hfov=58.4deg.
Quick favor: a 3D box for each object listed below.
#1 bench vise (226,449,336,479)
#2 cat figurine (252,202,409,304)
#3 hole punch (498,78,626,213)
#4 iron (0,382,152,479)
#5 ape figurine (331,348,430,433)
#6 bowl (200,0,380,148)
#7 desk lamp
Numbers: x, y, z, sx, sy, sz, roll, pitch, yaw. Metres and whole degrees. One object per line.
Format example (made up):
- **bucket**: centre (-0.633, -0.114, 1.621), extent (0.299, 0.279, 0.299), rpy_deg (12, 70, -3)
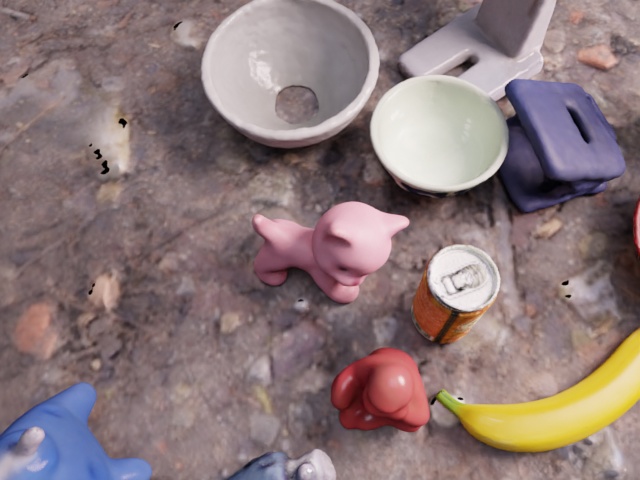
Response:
- **bench vise**: centre (-0.095, 0.184, 0.349), extent (0.121, 0.220, 0.207), rpy_deg (40, 75, 16)
- **cat figurine**: centre (0.004, 0.002, 0.472), extent (0.127, 0.118, 0.067), rpy_deg (12, 69, 7)
- **hole punch**: centre (0.216, -0.095, 0.517), extent (0.101, 0.091, 0.108), rpy_deg (-16, 68, -4)
- **iron**: centre (-0.253, 0.213, 0.386), extent (0.258, 0.141, 0.118), rpy_deg (-41, 72, -13)
- **ape figurine**: centre (0.050, 0.116, 0.439), extent (0.077, 0.092, 0.076), rpy_deg (34, 73, 15)
- **bowl**: centre (-0.027, -0.152, 0.558), extent (0.167, 0.075, 0.167), rpy_deg (-1, 68, 2)
- **desk lamp**: centre (0.185, -0.236, 0.509), extent (0.203, 0.213, 0.117), rpy_deg (-36, 71, -11)
